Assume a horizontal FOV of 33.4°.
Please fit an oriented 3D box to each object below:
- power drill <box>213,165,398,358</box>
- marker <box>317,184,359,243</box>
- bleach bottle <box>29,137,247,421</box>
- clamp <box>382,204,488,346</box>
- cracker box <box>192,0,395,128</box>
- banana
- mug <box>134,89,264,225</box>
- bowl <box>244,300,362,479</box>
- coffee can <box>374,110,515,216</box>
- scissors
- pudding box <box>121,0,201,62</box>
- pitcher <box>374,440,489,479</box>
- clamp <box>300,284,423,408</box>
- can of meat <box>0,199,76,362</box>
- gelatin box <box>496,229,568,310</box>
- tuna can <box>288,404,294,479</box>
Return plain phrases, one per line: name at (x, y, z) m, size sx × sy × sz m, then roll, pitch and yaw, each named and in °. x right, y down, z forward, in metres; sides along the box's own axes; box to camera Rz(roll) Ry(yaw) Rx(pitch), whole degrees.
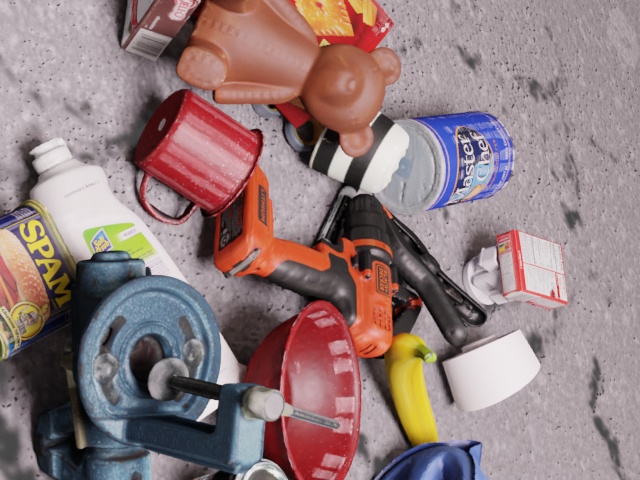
power drill at (-0.007, 0.001, 0.989) m, size 0.187 × 0.057 × 0.184 m, roll 27°, pitch 43°, yaw -29°
marker at (0.020, -0.028, 1.094) m, size 0.020 × 0.020 × 0.121 m, roll 44°, pitch 48°, yaw -23°
bleach bottle at (-0.157, 0.031, 0.868) m, size 0.102 × 0.068 × 0.251 m, roll -32°, pitch 95°, yaw -49°
clamp at (0.107, 0.039, 1.103) m, size 0.171 × 0.039 × 0.120 m, roll 46°, pitch 13°, yaw 0°
cracker box at (-0.040, -0.244, 1.069) m, size 0.213 × 0.072 × 0.164 m, roll 48°, pitch 47°, yaw -12°
banana at (0.089, 0.146, 1.033) m, size 0.198 × 0.037 × 0.070 m, roll 78°, pitch -9°, yaw -50°
mug at (-0.115, -0.069, 0.938) m, size 0.081 × 0.093 × 0.117 m, roll 33°, pitch 90°, yaw -26°
bowl at (-0.019, 0.132, 0.893) m, size 0.161 × 0.055 × 0.162 m, roll -5°, pitch 90°, yaw -66°
coffee can at (0.133, -0.086, 1.167) m, size 0.140 × 0.103 × 0.103 m, roll -13°, pitch 83°, yaw -46°
scissors at (0.004, -0.157, 1.130) m, size 0.201 × 0.016 × 0.096 m, roll -32°, pitch 95°, yaw -45°
pudding box at (-0.138, -0.226, 0.946) m, size 0.039 × 0.114 × 0.090 m, roll 15°, pitch 64°, yaw -26°
pitcher at (0.145, 0.323, 1.012) m, size 0.242 × 0.149 × 0.145 m, roll 51°, pitch 22°, yaw -22°
clamp at (0.032, 0.085, 1.043) m, size 0.209 × 0.036 × 0.164 m, roll 4°, pitch 63°, yaw -46°
can of meat at (-0.232, 0.032, 0.797) m, size 0.083 × 0.058 × 0.102 m, roll -31°, pitch 97°, yaw -44°
gelatin box at (0.237, 0.034, 1.190) m, size 0.089 × 0.030 × 0.073 m, roll 16°, pitch 62°, yaw -40°
tuna can at (-0.038, 0.186, 0.944) m, size 0.086 × 0.034 × 0.086 m, roll 18°, pitch 63°, yaw -39°
